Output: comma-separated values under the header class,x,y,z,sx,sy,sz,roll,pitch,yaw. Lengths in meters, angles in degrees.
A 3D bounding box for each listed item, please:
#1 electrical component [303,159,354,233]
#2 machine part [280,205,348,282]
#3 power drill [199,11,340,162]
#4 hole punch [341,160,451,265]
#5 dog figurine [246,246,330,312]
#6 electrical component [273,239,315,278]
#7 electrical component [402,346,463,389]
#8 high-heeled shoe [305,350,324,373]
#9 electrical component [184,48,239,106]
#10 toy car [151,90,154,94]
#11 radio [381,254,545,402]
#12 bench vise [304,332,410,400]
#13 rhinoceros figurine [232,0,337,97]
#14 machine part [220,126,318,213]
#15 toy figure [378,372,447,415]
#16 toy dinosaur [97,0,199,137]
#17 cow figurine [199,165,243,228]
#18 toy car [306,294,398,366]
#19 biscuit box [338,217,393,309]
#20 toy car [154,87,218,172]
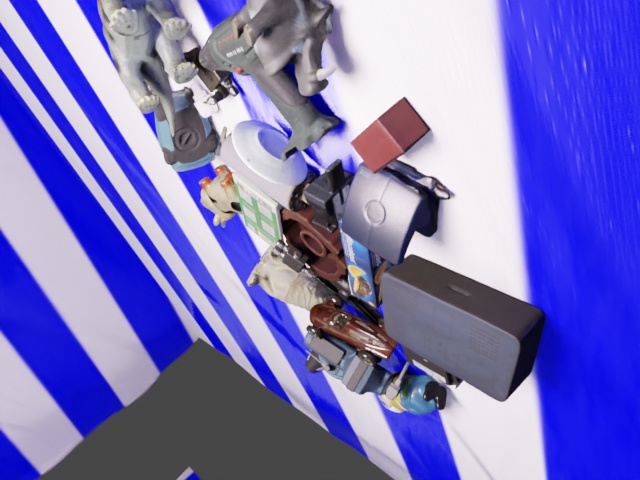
class,x,y,z,sx,sy,sz,roll,pitch,yaw
electrical component,0.016,-0.075,0.814,0.048,0.075,0.119,30,155,34
machine part,-0.002,-0.003,0.981,0.179,0.056,0.179,38,156,20
power drill,-0.073,-0.217,0.753,0.207,0.086,0.232,60,154,-11
hole punch,0.092,-0.042,0.723,0.142,0.092,0.115,36,151,32
dog figurine,-0.053,0.098,1.195,0.190,0.121,0.172,33,-168,-10
electrical component,-0.046,0.036,1.016,0.094,0.021,0.063,36,156,0
electrical component,0.197,0.180,0.929,0.115,0.058,0.134,24,147,39
high-heeled shoe,0.009,0.295,1.319,0.086,0.145,0.248,42,154,14
electrical component,-0.185,-0.269,0.885,0.102,0.045,0.078,56,157,-18
toy car,-0.344,-0.321,1.064,0.073,0.056,0.202,54,155,-1
radio,0.197,0.123,0.783,0.230,0.073,0.130,27,134,41
bench vise,0.086,0.249,1.127,0.224,0.128,0.240,18,178,22
rhinoceros figurine,-0.041,-0.253,0.599,0.073,0.112,0.190,39,149,61
machine part,-0.087,-0.121,0.912,0.243,0.079,0.079,35,154,24
toy figure,0.195,0.319,1.126,0.082,0.089,0.180,60,147,0
toy dinosaur,-0.273,-0.328,0.800,0.192,0.131,0.404,65,156,15
cow figurine,-0.192,-0.090,1.138,0.195,0.085,0.127,4,131,52
toy car,0.057,0.166,1.015,0.202,0.089,0.053,19,153,44
biscuit box,0.080,0.027,0.878,0.059,0.063,0.202,30,152,33
toy car,-0.271,-0.222,1.042,0.103,0.109,0.161,47,155,48
